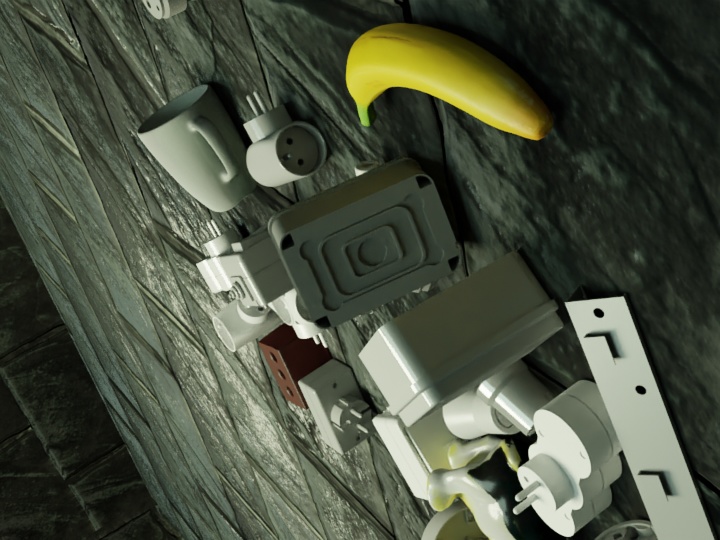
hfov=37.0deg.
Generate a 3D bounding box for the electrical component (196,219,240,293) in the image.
[{"bbox_3d":[-0.141,-0.021,1.148,0.073,0.052,0.138,61,159,-8],"label":"electrical component"}]

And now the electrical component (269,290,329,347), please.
[{"bbox_3d":[-0.052,0.040,1.043,0.077,0.044,0.079,14,132,62],"label":"electrical component"}]

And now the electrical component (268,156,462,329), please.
[{"bbox_3d":[0.003,-0.020,0.733,0.057,0.113,0.078,-123,9,-68],"label":"electrical component"}]

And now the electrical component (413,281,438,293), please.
[{"bbox_3d":[0.033,-0.002,0.802,0.046,0.040,0.040,11,129,56],"label":"electrical component"}]

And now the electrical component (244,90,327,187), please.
[{"bbox_3d":[-0.069,-0.109,0.876,0.079,0.043,0.077,62,159,-10],"label":"electrical component"}]

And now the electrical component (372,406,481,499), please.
[{"bbox_3d":[0.060,0.139,0.903,0.096,0.062,0.061,61,159,-6],"label":"electrical component"}]

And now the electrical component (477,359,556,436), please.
[{"bbox_3d":[0.111,0.088,0.751,0.046,0.040,0.040,43,155,21],"label":"electrical component"}]

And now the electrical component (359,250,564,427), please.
[{"bbox_3d":[0.065,0.045,0.691,0.057,0.113,0.078,57,159,11],"label":"electrical component"}]

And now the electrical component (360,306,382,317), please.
[{"bbox_3d":[0.000,0.000,0.876,0.063,0.042,0.081,50,159,12],"label":"electrical component"}]

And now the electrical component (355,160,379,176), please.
[{"bbox_3d":[0.010,-0.048,0.782,0.048,0.048,0.062,31,140,51],"label":"electrical component"}]

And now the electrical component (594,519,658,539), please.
[{"bbox_3d":[0.187,0.204,0.721,0.047,0.055,0.055,61,160,-18],"label":"electrical component"}]

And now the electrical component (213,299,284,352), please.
[{"bbox_3d":[-0.111,0.041,1.132,0.043,0.077,0.079,52,158,17],"label":"electrical component"}]

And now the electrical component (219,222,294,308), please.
[{"bbox_3d":[-0.082,-0.008,0.969,0.061,0.096,0.062,63,159,-10],"label":"electrical component"}]

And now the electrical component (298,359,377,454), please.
[{"bbox_3d":[-0.014,0.145,1.098,0.076,0.047,0.083,22,139,57],"label":"electrical component"}]

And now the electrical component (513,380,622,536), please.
[{"bbox_3d":[0.132,0.138,0.723,0.052,0.074,0.138,45,156,31],"label":"electrical component"}]

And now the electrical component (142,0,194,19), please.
[{"bbox_3d":[-0.146,-0.231,0.862,0.045,0.055,0.045,47,157,28],"label":"electrical component"}]

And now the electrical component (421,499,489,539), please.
[{"bbox_3d":[0.102,0.244,0.910,0.099,0.099,0.064,62,165,-8],"label":"electrical component"}]

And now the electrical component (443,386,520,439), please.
[{"bbox_3d":[0.097,0.105,0.805,0.044,0.044,0.065,61,154,-7],"label":"electrical component"}]
